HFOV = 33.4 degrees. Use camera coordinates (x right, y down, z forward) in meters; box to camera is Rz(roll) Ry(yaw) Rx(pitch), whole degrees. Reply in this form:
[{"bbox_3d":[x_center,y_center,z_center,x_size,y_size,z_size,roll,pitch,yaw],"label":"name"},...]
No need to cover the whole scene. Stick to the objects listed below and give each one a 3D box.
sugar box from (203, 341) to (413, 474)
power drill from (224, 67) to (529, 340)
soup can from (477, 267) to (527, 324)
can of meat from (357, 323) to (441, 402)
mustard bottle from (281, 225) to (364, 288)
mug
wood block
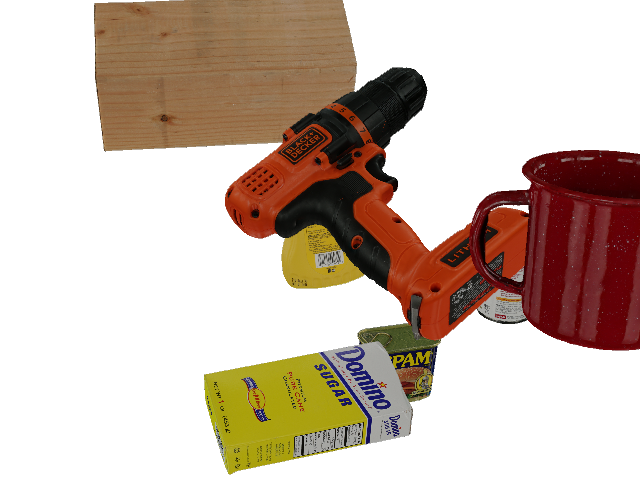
[{"bbox_3d":[-0.012,0.151,0.987,0.176,0.048,0.093,-12,43,-12],"label":"sugar box"},{"bbox_3d":[0.055,-0.031,0.740,0.188,0.184,0.057,37,-23,31],"label":"power drill"},{"bbox_3d":[0.210,0.033,1.188,0.068,0.102,0.068,0,29,0],"label":"soup can"},{"bbox_3d":[0.094,0.156,1.334,0.102,0.084,0.057,-5,27,-21],"label":"can of meat"},{"bbox_3d":[0.000,-0.044,1.181,0.096,0.192,0.058,-9,25,-10],"label":"mustard bottle"},{"bbox_3d":[0.135,0.004,0.549,0.117,0.081,0.093,3,20,4],"label":"mug"},{"bbox_3d":[-0.080,-0.140,0.891,0.206,0.090,0.091,-4,-38,-8],"label":"wood block"}]
